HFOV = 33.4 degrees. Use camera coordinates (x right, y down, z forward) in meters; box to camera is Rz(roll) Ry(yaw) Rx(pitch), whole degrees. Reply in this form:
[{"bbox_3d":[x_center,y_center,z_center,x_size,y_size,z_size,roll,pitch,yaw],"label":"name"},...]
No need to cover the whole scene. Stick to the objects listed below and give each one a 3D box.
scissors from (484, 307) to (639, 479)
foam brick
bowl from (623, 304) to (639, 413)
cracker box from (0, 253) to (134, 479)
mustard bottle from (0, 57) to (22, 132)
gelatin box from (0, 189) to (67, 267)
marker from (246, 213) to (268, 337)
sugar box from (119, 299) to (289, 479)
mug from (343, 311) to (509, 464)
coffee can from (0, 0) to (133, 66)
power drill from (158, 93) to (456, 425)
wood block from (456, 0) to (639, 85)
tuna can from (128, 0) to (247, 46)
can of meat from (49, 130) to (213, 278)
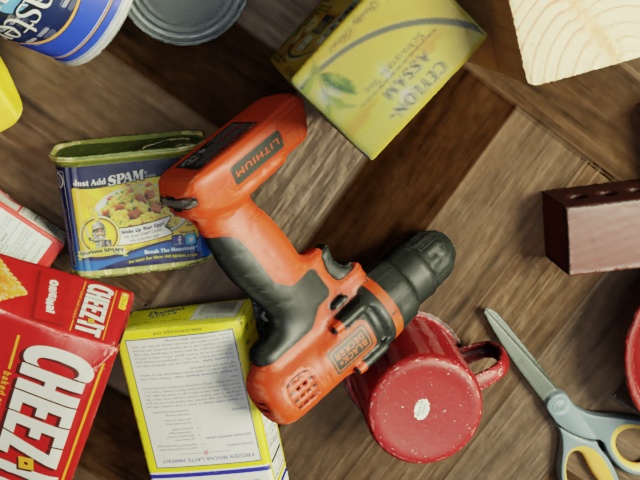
[{"bbox_3d":[0.200,0.122,0.812,0.096,0.016,0.202,-23,106,-2],"label":"scissors"},{"bbox_3d":[0.204,-0.010,0.758,0.078,0.053,0.051,-7,105,-5],"label":"foam brick"},{"bbox_3d":[0.292,0.071,0.788,0.162,0.055,0.162,-2,105,-6],"label":"bowl"},{"bbox_3d":[-0.250,0.083,0.699,0.213,0.072,0.164,18,121,-10],"label":"cracker box"},{"bbox_3d":[-0.297,-0.080,0.680,0.191,0.058,0.096,-25,111,1],"label":"mustard bottle"},{"bbox_3d":[-0.229,0.003,0.725,0.089,0.030,0.073,35,99,-13],"label":"gelatin box"},{"bbox_3d":[-0.043,0.040,0.761,0.020,0.020,0.121,0,104,-7],"label":"marker"},{"bbox_3d":[-0.079,0.134,0.760,0.093,0.048,0.176,-6,109,13],"label":"sugar box"},{"bbox_3d":[0.078,0.102,0.758,0.117,0.081,0.093,-17,106,-2],"label":"mug"},{"bbox_3d":[-0.188,-0.172,0.616,0.140,0.103,0.103,18,104,-42],"label":"coffee can"},{"bbox_3d":[-0.005,0.001,0.702,0.184,0.057,0.187,-41,113,-24],"label":"power drill"},{"bbox_3d":[0.124,-0.156,0.631,0.090,0.206,0.091,-17,106,-2],"label":"wood block"},{"bbox_3d":[-0.089,-0.171,0.692,0.086,0.034,0.086,-2,105,-6],"label":"tuna can"},{"bbox_3d":[-0.123,-0.025,0.716,0.102,0.057,0.084,-6,107,-5],"label":"can of meat"}]
